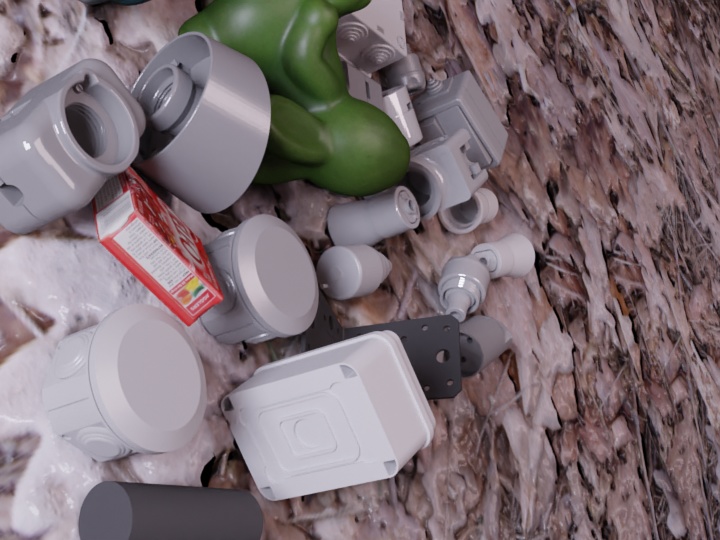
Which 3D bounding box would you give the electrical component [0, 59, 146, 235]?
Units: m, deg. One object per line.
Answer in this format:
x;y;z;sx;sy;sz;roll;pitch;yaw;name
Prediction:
-0.161;-0.070;0.586;0.053;0.059;0.095;54;35;-25;electrical component

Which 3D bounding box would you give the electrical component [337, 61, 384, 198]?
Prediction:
-0.015;-0.111;0.845;0.056;0.050;0.089;22;56;-51;electrical component

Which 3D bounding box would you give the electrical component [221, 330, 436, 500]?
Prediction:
-0.019;0.090;0.669;0.057;0.113;0.078;-34;102;-55;electrical component

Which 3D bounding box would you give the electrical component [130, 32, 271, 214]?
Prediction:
-0.101;-0.092;0.660;0.064;0.099;0.099;29;50;-39;electrical component

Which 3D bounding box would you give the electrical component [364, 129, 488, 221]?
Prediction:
0.051;-0.073;0.889;0.050;0.089;0.056;63;32;-12;electrical component

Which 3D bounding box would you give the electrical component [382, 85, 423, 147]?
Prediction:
0.022;-0.123;0.907;0.055;0.055;0.047;-44;114;-56;electrical component

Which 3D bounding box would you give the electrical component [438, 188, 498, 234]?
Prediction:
0.105;-0.059;1.015;0.065;0.044;0.044;-16;87;-64;electrical component

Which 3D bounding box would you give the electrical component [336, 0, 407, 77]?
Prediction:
-0.003;-0.227;0.930;0.100;0.048;0.099;27;52;-49;electrical component

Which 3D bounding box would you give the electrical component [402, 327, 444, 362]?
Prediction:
0.043;0.073;0.842;0.048;0.048;0.062;38;51;-42;electrical component

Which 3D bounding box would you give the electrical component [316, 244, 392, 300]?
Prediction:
0.000;0.000;0.817;0.078;0.040;0.040;-8;80;-58;electrical component

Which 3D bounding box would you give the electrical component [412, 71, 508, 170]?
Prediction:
0.087;-0.136;1.008;0.096;0.062;0.061;54;35;-26;electrical component

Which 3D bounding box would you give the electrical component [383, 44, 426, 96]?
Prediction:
0.037;-0.191;0.986;0.035;0.035;0.061;-6;77;-58;electrical component

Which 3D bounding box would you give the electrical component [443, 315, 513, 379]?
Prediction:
0.103;0.063;0.940;0.081;0.043;0.043;-25;95;-59;electrical component

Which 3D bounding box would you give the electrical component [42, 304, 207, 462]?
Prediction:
-0.125;0.062;0.578;0.080;0.051;0.080;34;47;-45;electrical component

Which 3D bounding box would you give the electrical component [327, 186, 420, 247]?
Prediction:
0.013;-0.040;0.835;0.044;0.065;0.044;33;47;-45;electrical component

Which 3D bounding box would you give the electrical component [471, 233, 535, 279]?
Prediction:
0.134;-0.011;1.033;0.065;0.044;0.044;-10;82;-54;electrical component

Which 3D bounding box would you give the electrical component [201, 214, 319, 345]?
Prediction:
-0.068;0.008;0.697;0.080;0.051;0.080;34;47;-45;electrical component

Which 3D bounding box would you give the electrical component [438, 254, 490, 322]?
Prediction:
0.089;0.019;0.943;0.043;0.043;0.062;52;37;-27;electrical component
